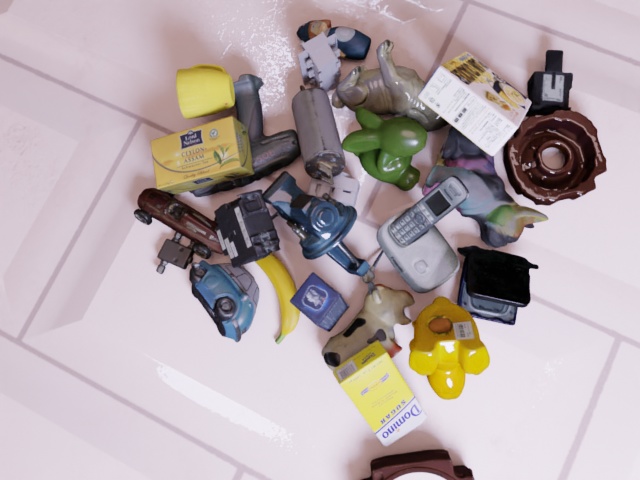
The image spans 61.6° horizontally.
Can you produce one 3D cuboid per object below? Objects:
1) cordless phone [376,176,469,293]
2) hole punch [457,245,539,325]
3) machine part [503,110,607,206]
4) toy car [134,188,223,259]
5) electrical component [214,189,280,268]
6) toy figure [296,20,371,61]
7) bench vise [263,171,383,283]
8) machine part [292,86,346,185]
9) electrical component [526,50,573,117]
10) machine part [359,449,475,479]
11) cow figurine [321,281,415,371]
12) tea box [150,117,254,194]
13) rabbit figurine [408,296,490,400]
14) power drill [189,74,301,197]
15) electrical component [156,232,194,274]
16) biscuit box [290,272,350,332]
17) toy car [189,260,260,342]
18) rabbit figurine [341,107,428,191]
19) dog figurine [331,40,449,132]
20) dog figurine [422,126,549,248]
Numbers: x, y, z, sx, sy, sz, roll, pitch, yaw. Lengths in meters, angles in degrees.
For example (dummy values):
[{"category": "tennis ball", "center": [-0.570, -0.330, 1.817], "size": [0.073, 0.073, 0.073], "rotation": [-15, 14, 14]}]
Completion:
[{"category": "cordless phone", "center": [0.202, -0.010, 0.921], "size": [0.184, 0.089, 0.146], "rotation": [-43, 76, 33]}, {"category": "hole punch", "center": [0.304, 0.082, 0.948], "size": [0.142, 0.092, 0.116], "rotation": [11, 51, 10]}, {"category": "machine part", "center": [0.426, -0.148, 0.985], "size": [0.179, 0.056, 0.179], "rotation": [-1, 81, 6]}, {"category": "toy car", "center": [-0.258, -0.040, 1.020], "size": [0.202, 0.053, 0.089], "rotation": [30, 62, 11]}, {"category": "electrical component", "center": [-0.133, -0.016, 0.951], "size": [0.058, 0.134, 0.115], "rotation": [-15, 87, -35]}, {"category": "toy figure", "center": [0.024, -0.403, 1.070], "size": [0.155, 0.057, 0.064], "rotation": [21, 44, 10]}, {"category": "bench vise", "center": [0.005, -0.011, 0.956], "size": [0.240, 0.224, 0.129], "rotation": [45, 70, -21]}, {"category": "machine part", "center": [-0.004, -0.198, 0.995], "size": [0.079, 0.079, 0.243], "rotation": [-15, 57, 2]}, {"category": "electrical component", "center": [0.433, -0.293, 1.014], "size": [0.075, 0.047, 0.119], "rotation": [3, 79, 5]}, {"category": "machine part", "center": [0.165, 0.460, 0.882], "size": [0.202, 0.087, 0.201], "rotation": [-9, 79, 5]}, {"category": "cow figurine", "center": [0.087, 0.159, 0.948], "size": [0.195, 0.085, 0.127], "rotation": [-40, 80, 2]}, {"category": "tea box", "center": [-0.213, -0.150, 0.976], "size": [0.170, 0.068, 0.098], "rotation": [-14, 81, 15]}, {"category": "rabbit figurine", "center": [0.203, 0.190, 0.904], "size": [0.122, 0.173, 0.162], "rotation": [-14, 34, 2]}, {"category": "power drill", "center": [-0.162, -0.205, 1.038], "size": [0.232, 0.086, 0.207], "rotation": [-15, 74, 4]}, {"category": "electrical component", "center": [-0.274, 0.028, 1.032], "size": [0.063, 0.021, 0.094], "rotation": [24, 76, 9]}, {"category": "biscuit box", "center": [0.003, 0.108, 0.901], "size": [0.059, 0.202, 0.063], "rotation": [38, 84, 12]}, {"category": "toy car", "center": [-0.165, 0.098, 0.979], "size": [0.103, 0.109, 0.162], "rotation": [-30, 65, -24]}, {"category": "rabbit figurine", "center": [0.127, -0.178, 0.948], "size": [0.159, 0.170, 0.121], "rotation": [23, 81, -4]}, {"category": "dog figurine", "center": [0.138, -0.256, 1.018], "size": [0.172, 0.121, 0.190], "rotation": [-36, 96, 31]}, {"category": "dog figurine", "center": [0.303, -0.095, 0.964], "size": [0.219, 0.108, 0.191], "rotation": [26, 80, 5]}]
